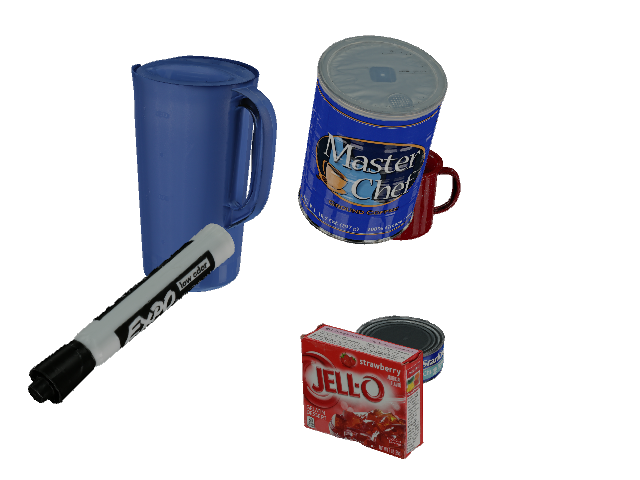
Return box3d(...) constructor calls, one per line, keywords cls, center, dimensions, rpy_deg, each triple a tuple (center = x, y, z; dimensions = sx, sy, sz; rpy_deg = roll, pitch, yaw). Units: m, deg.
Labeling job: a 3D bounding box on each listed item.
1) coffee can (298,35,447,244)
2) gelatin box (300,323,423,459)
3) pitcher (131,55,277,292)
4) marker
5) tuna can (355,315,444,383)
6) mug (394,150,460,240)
box3d(cls="coffee can", center=(0.040, -0.082, 0.880), dimensions=(0.102, 0.103, 0.140), rpy_deg=(0, -44, -10))
box3d(cls="gelatin box", center=(0.028, 0.105, 0.751), dimensions=(0.089, 0.073, 0.030), rpy_deg=(12, 23, 34))
box3d(cls="pitcher", center=(-0.129, -0.069, 1.146), dimensions=(0.145, 0.243, 0.149), rpy_deg=(0, 22, -9))
box3d(cls="marker", center=(-0.083, 0.032, 0.479), dimensions=(0.020, 0.020, 0.120), rpy_deg=(0, 32, 44))
box3d(cls="tuna can", center=(0.076, 0.106, 1.029), dimensions=(0.086, 0.034, 0.086), rpy_deg=(-1, 22, 0))
box3d(cls="mug", center=(0.098, -0.054, 1.186), dimensions=(0.117, 0.081, 0.093), rpy_deg=(-4, 29, -11))
